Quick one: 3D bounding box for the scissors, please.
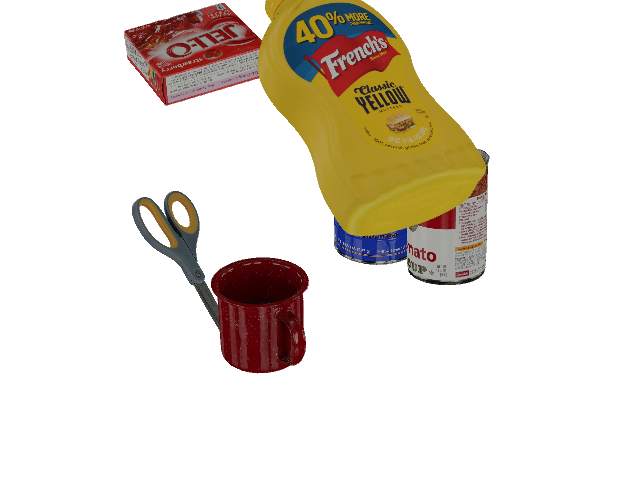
[{"bbox_3d":[-0.139,0.024,1.228,0.016,0.201,0.096,-28,16,39],"label":"scissors"}]

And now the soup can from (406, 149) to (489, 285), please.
[{"bbox_3d":[0.106,-0.022,0.891,0.068,0.102,0.068,-2,22,1],"label":"soup can"}]

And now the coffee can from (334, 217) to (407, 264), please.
[{"bbox_3d":[0.065,-0.058,1.224,0.103,0.140,0.103,-1,29,0],"label":"coffee can"}]

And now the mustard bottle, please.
[{"bbox_3d":[0.016,-0.097,0.658,0.096,0.192,0.058,-18,-26,-25],"label":"mustard bottle"}]

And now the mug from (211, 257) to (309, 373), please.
[{"bbox_3d":[-0.050,0.078,1.020,0.093,0.081,0.117,-20,34,-32],"label":"mug"}]

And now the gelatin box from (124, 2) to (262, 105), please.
[{"bbox_3d":[-0.094,-0.144,0.812,0.089,0.030,0.073,-21,47,-21],"label":"gelatin box"}]
